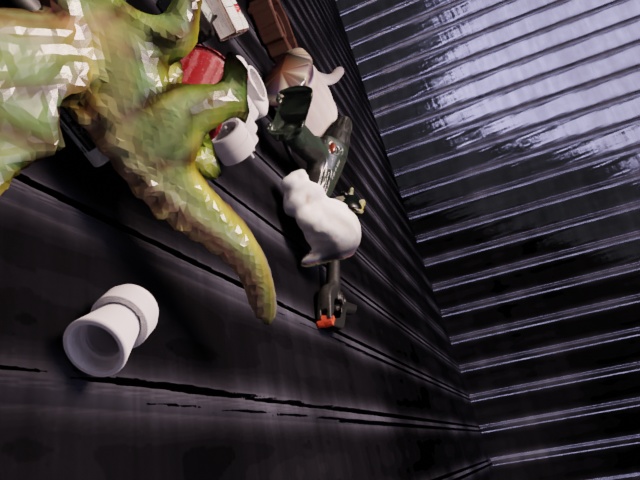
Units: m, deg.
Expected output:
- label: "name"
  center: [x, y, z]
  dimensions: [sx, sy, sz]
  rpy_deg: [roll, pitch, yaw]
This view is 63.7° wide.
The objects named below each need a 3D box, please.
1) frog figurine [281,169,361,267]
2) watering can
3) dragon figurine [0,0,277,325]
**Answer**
- label: "frog figurine"
  center: [0.003, -0.044, 0.864]
  dimensions: [0.138, 0.122, 0.159]
  rpy_deg: [-17, 98, -56]
- label: "watering can"
  center: [-0.021, -0.312, 1.096]
  dimensions: [0.220, 0.104, 0.355]
  rpy_deg: [54, 39, -48]
- label: "dragon figurine"
  center: [-0.164, -0.083, 0.387]
  dimensions: [0.246, 0.121, 0.409]
  rpy_deg: [-25, 98, -48]
